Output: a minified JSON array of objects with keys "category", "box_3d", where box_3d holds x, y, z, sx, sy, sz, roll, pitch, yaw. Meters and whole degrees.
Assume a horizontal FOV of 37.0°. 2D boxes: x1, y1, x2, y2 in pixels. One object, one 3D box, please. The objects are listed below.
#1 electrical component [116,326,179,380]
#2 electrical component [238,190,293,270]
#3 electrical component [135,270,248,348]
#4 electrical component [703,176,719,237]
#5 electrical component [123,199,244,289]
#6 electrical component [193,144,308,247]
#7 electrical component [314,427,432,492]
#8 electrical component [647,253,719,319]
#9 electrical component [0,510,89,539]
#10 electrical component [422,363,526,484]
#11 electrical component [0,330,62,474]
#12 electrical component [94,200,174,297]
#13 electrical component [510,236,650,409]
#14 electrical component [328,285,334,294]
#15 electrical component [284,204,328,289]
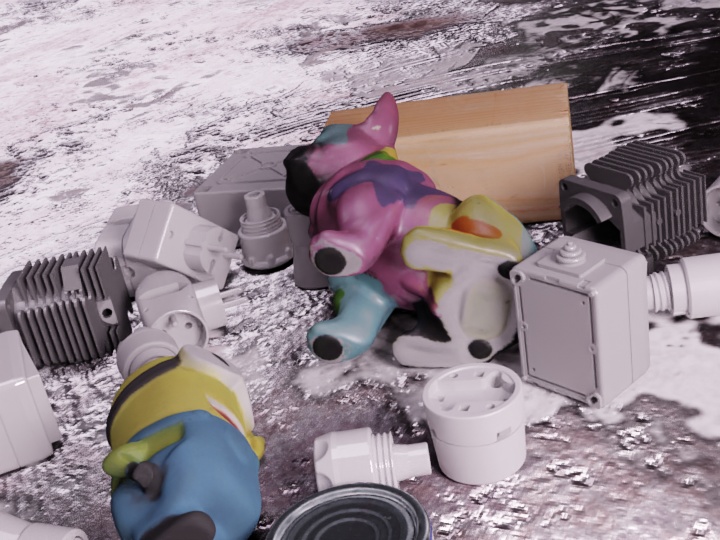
[{"category":"electrical component","box_3d":[-0.139,0.067,0.728,0.043,0.043,0.062,-19,28,-16]},{"category":"electrical component","box_3d":[-0.081,-0.034,0.890,0.048,0.062,0.048,-10,26,5]},{"category":"electrical component","box_3d":[-0.123,0.029,0.799,0.079,0.043,0.077,-17,26,-12]},{"category":"electrical component","box_3d":[0.303,-0.056,0.796,0.079,0.044,0.077,10,32,37]},{"category":"electrical component","box_3d":[-0.126,-0.017,0.843,0.076,0.047,0.083,9,-11,35]},{"category":"electrical component","box_3d":[-0.077,-0.069,0.966,0.109,0.056,0.108,-2,27,19]},{"category":"electrical component","box_3d":[0.007,0.107,0.586,0.062,0.043,0.043,-9,26,3]},{"category":"electrical component","box_3d":[0.212,0.012,0.699,0.078,0.040,0.040,-8,26,8]},{"category":"electrical component","box_3d":[-0.179,0.152,0.575,0.065,0.044,0.044,3,29,18]},{"category":"electrical component","box_3d":[0.065,0.086,0.600,0.055,0.047,0.055,-9,26,4]},{"category":"electrical component","box_3d":[-0.238,0.084,0.713,0.061,0.061,0.096,-18,26,-14]},{"category":"electrical component","box_3d":[-0.180,-0.019,0.910,0.059,0.053,0.095,-9,26,6]},{"category":"electrical component","box_3d":[0.135,0.022,0.644,0.061,0.096,0.062,-30,32,-35]},{"category":"electrical component","box_3d":[0.000,0.000,0.819,0.035,0.035,0.061,13,36,40]},{"category":"electrical component","box_3d":[-0.037,-0.023,0.846,0.044,0.065,0.044,-10,25,5]}]
